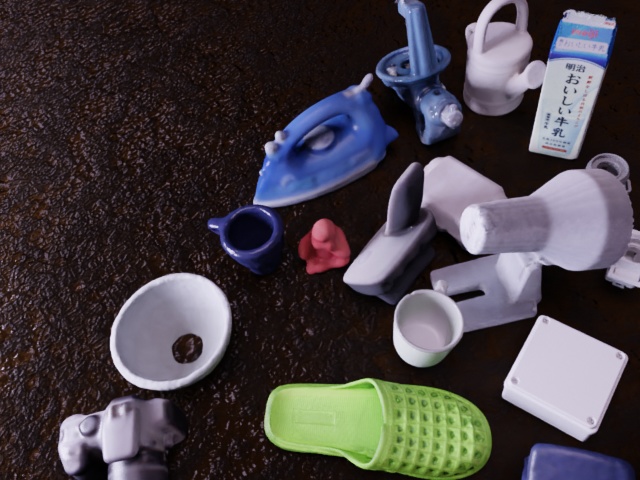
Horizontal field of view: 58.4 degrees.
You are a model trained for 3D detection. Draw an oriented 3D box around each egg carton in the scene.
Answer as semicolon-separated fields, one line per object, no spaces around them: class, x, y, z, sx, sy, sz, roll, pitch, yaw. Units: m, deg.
egg carton;0.200;-0.056;0.844;0.107;0.069;0.150;-43;60;-17

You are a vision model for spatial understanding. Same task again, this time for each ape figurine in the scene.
ape figurine;0.008;0.003;0.825;0.077;0.092;0.076;24;64;23

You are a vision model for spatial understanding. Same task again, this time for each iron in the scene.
iron;-0.007;-0.155;0.900;0.258;0.142;0.118;-32;58;-11

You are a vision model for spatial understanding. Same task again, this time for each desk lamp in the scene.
desk lamp;0.247;0.015;0.702;0.203;0.214;0.118;-15;56;0

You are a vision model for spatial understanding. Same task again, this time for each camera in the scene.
camera;-0.239;0.269;0.689;0.143;0.101;0.136;-15;56;0

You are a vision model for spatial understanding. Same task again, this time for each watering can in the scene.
watering can;0.290;-0.298;0.910;0.172;0.194;0.101;34;69;27

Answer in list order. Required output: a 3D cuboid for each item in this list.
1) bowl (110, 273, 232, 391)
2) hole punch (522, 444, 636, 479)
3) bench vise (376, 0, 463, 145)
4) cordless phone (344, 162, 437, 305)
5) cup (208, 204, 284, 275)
bowl;-0.193;0.134;0.785;0.167;0.075;0.167;-4;57;7
hole punch;0.269;0.277;0.603;0.108;0.091;0.101;8;59;15
bench vise;0.172;-0.276;0.901;0.121;0.220;0.206;-38;59;-15
cordless phone;0.092;-0.011;0.763;0.094;0.185;0.148;27;66;24
cup;-0.103;0.006;0.840;0.117;0.095;0.092;12;60;17
